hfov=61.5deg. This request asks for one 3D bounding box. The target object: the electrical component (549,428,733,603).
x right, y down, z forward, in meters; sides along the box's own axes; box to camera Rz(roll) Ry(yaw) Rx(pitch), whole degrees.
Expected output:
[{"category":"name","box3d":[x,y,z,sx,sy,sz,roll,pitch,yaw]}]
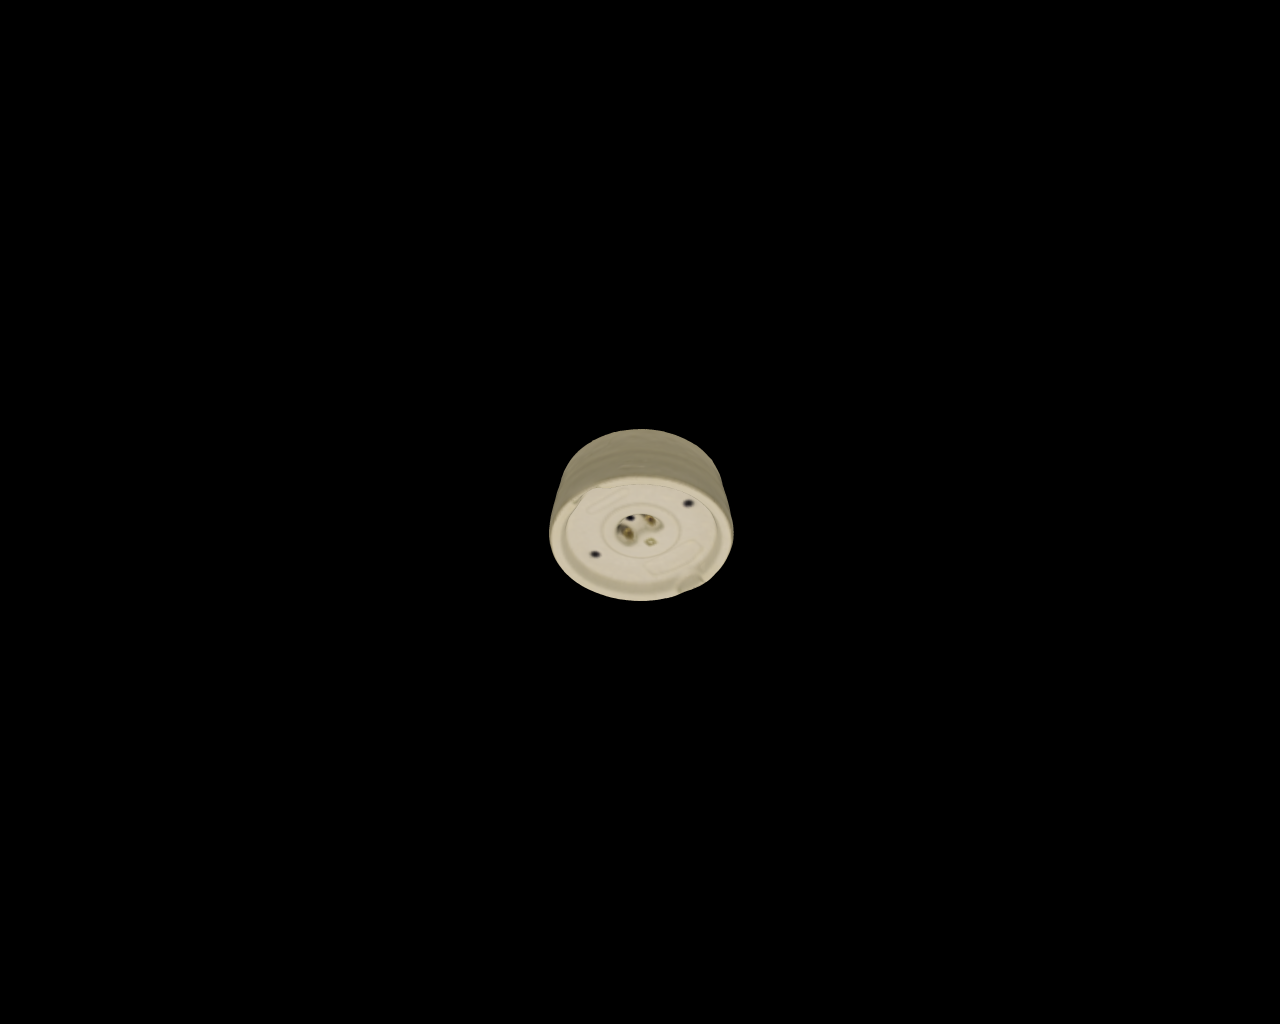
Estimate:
[{"category":"electrical component","box3d":[0.001,-0.003,0.650,0.108,0.108,0.060,0,45,0]}]
